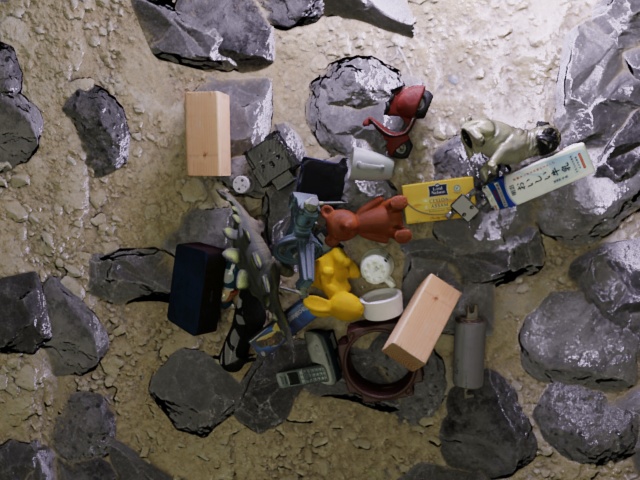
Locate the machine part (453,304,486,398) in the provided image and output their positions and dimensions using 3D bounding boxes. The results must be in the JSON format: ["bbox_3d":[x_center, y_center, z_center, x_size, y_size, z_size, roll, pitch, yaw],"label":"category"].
[{"bbox_3d":[0.371,0.278,1.339,0.079,0.079,0.243,3,99,10],"label":"machine part"}]

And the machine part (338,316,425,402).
[{"bbox_3d":[0.156,0.304,1.376,0.202,0.087,0.200,-12,95,10],"label":"machine part"}]

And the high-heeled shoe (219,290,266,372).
[{"bbox_3d":[-0.223,0.232,1.456,0.145,0.086,0.248,-10,77,41],"label":"high-heeled shoe"}]

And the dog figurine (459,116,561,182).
[{"bbox_3d":[0.442,-0.247,1.253,0.191,0.121,0.172,-29,95,-2],"label":"dog figurine"}]

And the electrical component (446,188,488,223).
[{"bbox_3d":[0.341,-0.073,1.254,0.063,0.021,0.094,45,101,-1],"label":"electrical component"}]

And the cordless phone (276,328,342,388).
[{"bbox_3d":[-0.039,0.314,1.415,0.184,0.089,0.146,-16,95,16],"label":"cordless phone"}]

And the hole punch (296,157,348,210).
[{"bbox_3d":[0.000,-0.147,1.349,0.116,0.092,0.142,8,100,-17],"label":"hole punch"}]

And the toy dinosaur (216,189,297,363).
[{"bbox_3d":[-0.150,0.074,1.329,0.105,0.198,0.471,-31,84,15],"label":"toy dinosaur"}]

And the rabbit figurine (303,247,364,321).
[{"bbox_3d":[0.036,0.126,1.315,0.162,0.121,0.173,-29,63,-2],"label":"rabbit figurine"}]

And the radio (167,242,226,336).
[{"bbox_3d":[-0.328,0.124,1.420,0.131,0.073,0.229,16,101,36],"label":"radio"}]

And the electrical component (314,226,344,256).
[{"bbox_3d":[-0.003,-0.004,1.379,0.075,0.048,0.119,-42,89,13],"label":"electrical component"}]

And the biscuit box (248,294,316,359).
[{"bbox_3d":[-0.087,0.219,1.381,0.203,0.063,0.059,-37,91,-12],"label":"biscuit box"}]

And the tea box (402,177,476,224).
[{"bbox_3d":[0.289,-0.097,1.306,0.170,0.068,0.098,-8,97,12],"label":"tea box"}]

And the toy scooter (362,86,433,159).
[{"bbox_3d":[0.182,-0.296,1.295,0.135,0.075,0.183,24,106,7],"label":"toy scooter"}]

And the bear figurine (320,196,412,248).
[{"bbox_3d":[0.107,-0.043,1.300,0.196,0.132,0.120,-6,95,-10],"label":"bear figurine"}]

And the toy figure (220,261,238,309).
[{"bbox_3d":[-0.245,0.117,1.437,0.064,0.058,0.154,32,107,44],"label":"toy figure"}]

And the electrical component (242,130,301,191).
[{"bbox_3d":[-0.117,-0.195,1.369,0.115,0.058,0.134,-34,91,15],"label":"electrical component"}]

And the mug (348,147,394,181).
[{"bbox_3d":[0.127,-0.180,1.307,0.107,0.109,0.080,7,94,-6],"label":"mug"}]

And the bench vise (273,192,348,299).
[{"bbox_3d":[-0.038,0.015,1.258,0.129,0.241,0.223,13,145,-27],"label":"bench vise"}]
